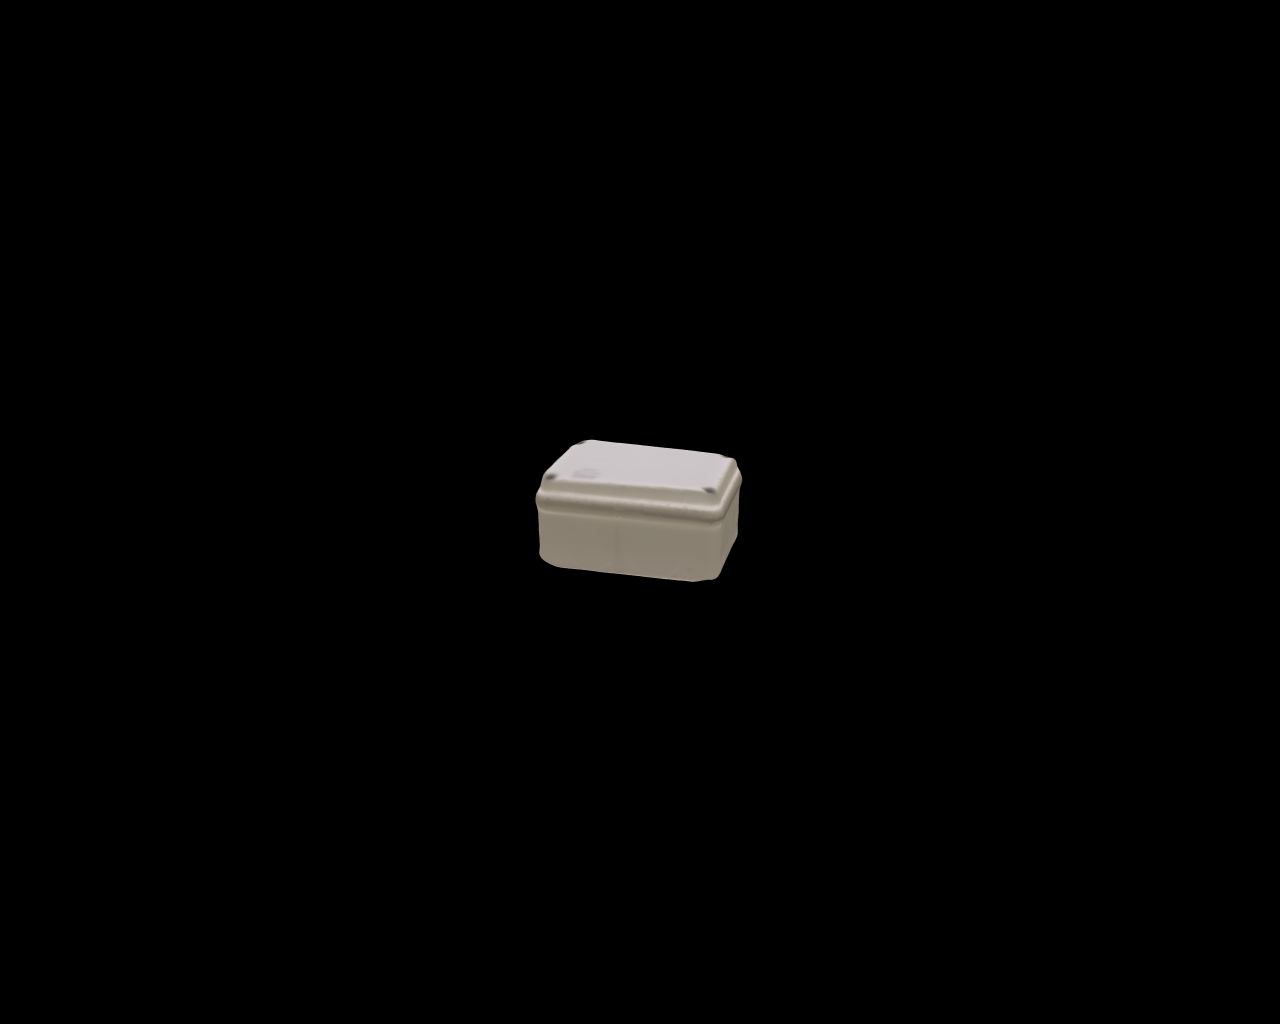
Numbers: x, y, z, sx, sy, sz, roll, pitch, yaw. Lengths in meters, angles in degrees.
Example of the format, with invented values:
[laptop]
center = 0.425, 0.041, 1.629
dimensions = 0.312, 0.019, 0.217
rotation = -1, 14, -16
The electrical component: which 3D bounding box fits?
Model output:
[electrical component]
center = 0.001, -0.003, 0.650
dimensions = 0.113, 0.057, 0.078
rotation = 6, 24, 14
